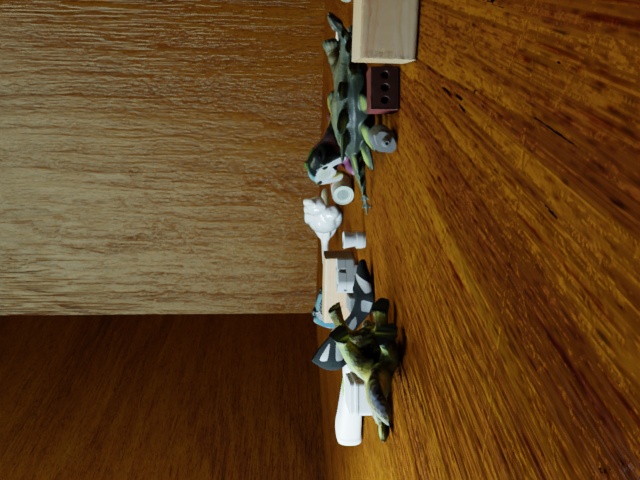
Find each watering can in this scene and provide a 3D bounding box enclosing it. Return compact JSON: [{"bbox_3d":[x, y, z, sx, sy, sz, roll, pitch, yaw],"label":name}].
[{"bbox_3d":[0.019,-0.040,2.111,0.225,0.104,0.346,-110,20,-84],"label":"watering can"}]

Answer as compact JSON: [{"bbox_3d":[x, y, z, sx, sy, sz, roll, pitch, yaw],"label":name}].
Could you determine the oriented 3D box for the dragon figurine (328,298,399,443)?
[{"bbox_3d":[0.103,0.254,0.934,0.418,0.122,0.238,-92,-14,-65],"label":"dragon figurine"}]

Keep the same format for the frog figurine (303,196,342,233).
[{"bbox_3d":[0.006,-0.095,1.888,0.157,0.137,0.124,40,-129,-64],"label":"frog figurine"}]
